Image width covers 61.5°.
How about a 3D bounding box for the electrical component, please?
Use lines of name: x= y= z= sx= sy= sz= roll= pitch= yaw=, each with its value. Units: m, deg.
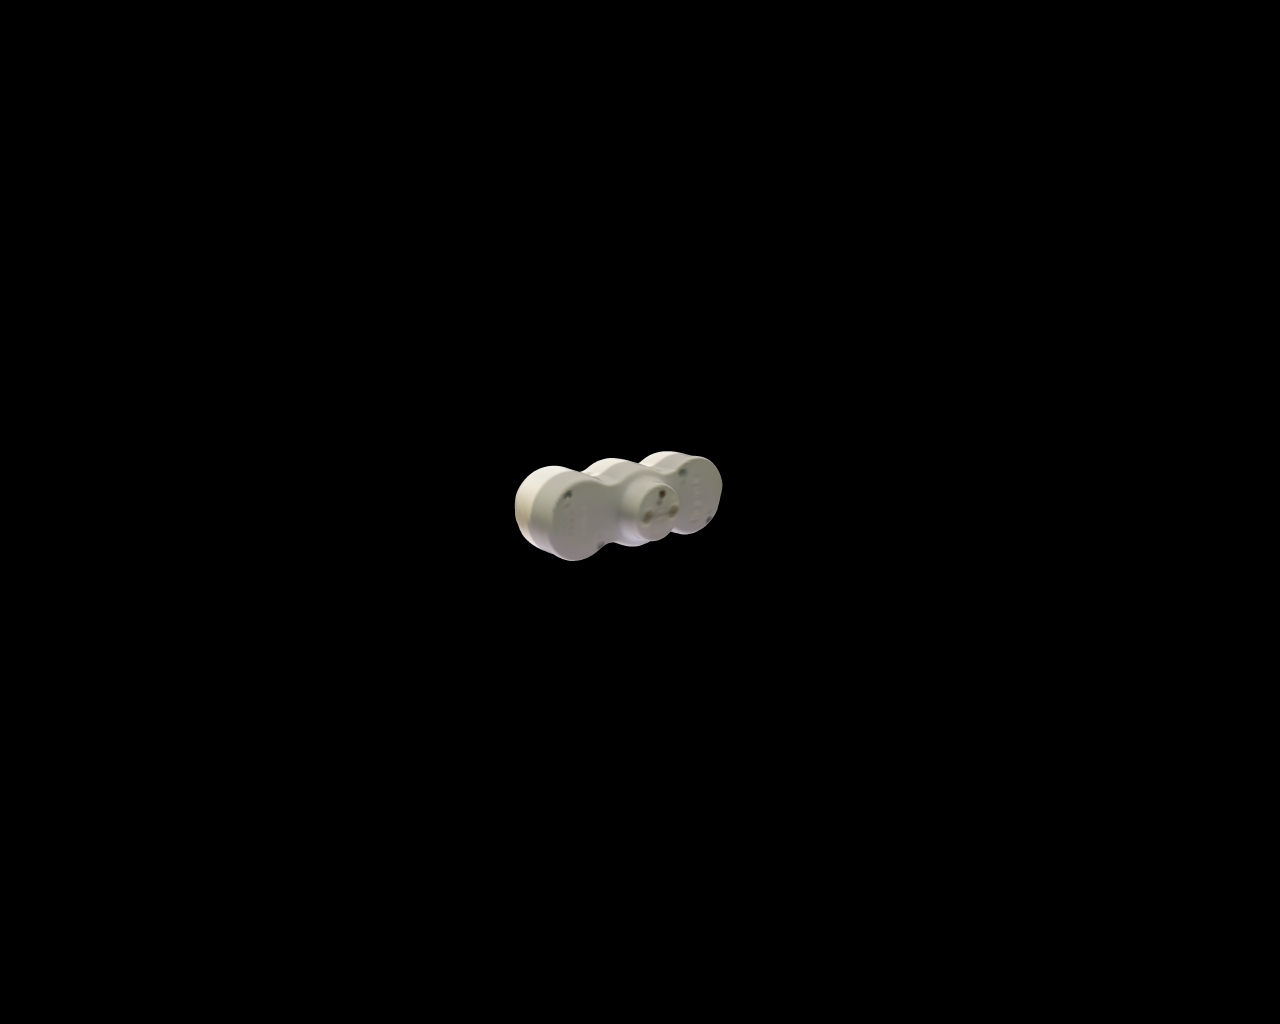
electrical component: x=0.001 y=-0.003 z=0.650 sx=0.138 sy=0.052 sz=0.074 roll=-11 pitch=18 yaw=-37
